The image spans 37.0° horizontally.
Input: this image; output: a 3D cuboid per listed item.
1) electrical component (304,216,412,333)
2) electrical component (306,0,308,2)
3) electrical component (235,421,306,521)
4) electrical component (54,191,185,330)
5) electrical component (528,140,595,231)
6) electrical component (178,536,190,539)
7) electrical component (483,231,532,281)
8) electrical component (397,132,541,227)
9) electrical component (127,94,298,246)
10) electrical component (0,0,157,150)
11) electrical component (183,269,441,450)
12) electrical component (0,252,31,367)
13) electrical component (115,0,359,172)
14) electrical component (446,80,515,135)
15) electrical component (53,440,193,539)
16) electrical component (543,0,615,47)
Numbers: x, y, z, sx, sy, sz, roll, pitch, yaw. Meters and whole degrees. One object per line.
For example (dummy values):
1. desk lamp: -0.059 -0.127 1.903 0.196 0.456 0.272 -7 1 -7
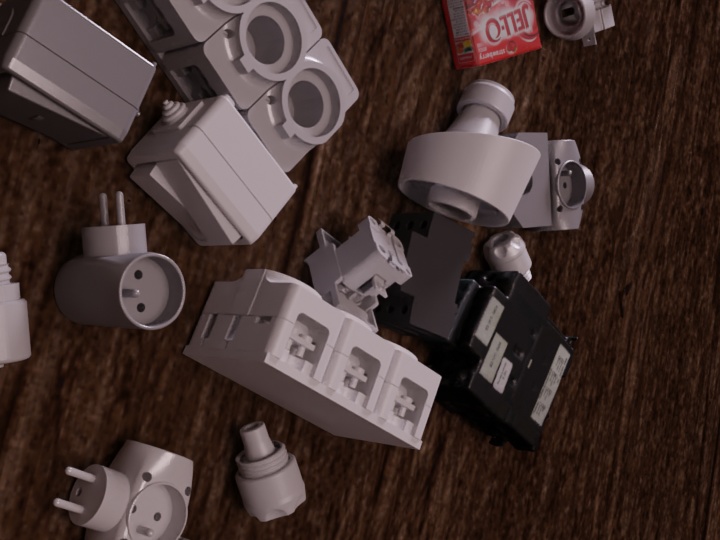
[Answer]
1. electrical component: 0.000 0.000 0.760 0.042 0.064 0.081 37 24 -38
2. electrical component: -0.027 -0.211 0.741 0.044 0.065 0.044 0 90 -43
3. electrical component: -0.064 0.133 0.724 0.043 0.043 0.062 -27 107 -39
4. electrical component: -0.143 -0.006 0.628 0.043 0.077 0.079 -7 95 -42
5. electrical component: 0.180 -0.074 0.947 0.079 0.044 0.077 -6 94 -43
6. electrical component: -0.095 0.213 0.677 0.096 0.062 0.061 51 58 -38
7. electrical component: 0.129 -0.001 0.907 0.035 0.035 0.061 -45 121 -33
8. electrical component: 0.080 -0.073 0.820 0.099 0.099 0.064 28 78 -39
9. electrical component: -0.099 -0.063 0.678 0.096 0.062 0.061 53 58 -29
10. electrical component: -0.168 -0.106 0.615 0.096 0.062 0.061 33 68 -38
11. electrical component: -0.028 0.061 0.725 0.150 0.089 0.061 35 67 -37
12. electrical component: -0.205 0.019 0.595 0.040 0.040 0.078 -7 94 -42
13. electrical component: -0.075 -0.146 0.700 0.089 0.062 0.150 -50 122 -30
14. electrical component: 0.097 -0.120 0.870 0.045 0.045 0.055 41 63 -35
15. electrical component: -0.147 0.140 0.646 0.079 0.044 0.077 31 70 -39
16. electrical component: 0.195 -0.232 0.960 0.055 0.048 0.066 -29 110 -47
